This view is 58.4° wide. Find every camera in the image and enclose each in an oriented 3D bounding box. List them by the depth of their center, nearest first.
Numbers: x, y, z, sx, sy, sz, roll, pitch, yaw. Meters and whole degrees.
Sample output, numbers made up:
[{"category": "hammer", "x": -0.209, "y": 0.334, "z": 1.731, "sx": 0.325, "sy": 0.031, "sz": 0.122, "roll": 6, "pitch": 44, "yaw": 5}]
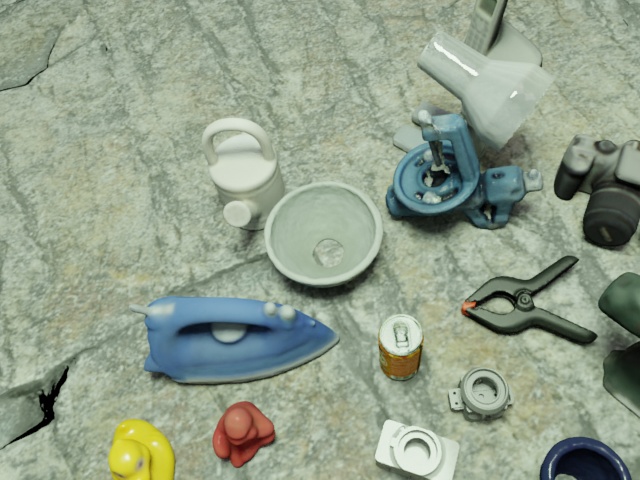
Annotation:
[{"category": "camera", "x": 0.404, "y": -0.071, "z": 0.804, "sx": 0.143, "sy": 0.101, "sz": 0.137, "roll": 22, "pitch": 65, "yaw": 17}]

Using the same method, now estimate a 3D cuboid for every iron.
[{"category": "iron", "x": -0.108, "y": 0.108, "z": 0.735, "sx": 0.258, "sy": 0.141, "sz": 0.118, "roll": -4, "pitch": 60, "yaw": 4}]

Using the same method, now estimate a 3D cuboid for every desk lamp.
[{"category": "desk lamp", "x": 0.211, "y": -0.189, "z": 0.826, "sx": 0.202, "sy": 0.214, "sz": 0.118, "roll": 31, "pitch": 68, "yaw": 21}]

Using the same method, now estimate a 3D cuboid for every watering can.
[{"category": "watering can", "x": -0.106, "y": -0.097, "z": 0.820, "sx": 0.101, "sy": 0.194, "sz": 0.172, "roll": -21, "pitch": 61, "yaw": -6}]

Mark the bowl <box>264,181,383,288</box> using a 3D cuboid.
[{"category": "bowl", "x": 0.008, "y": 0.003, "z": 0.820, "sx": 0.167, "sy": 0.075, "sz": 0.167, "roll": -3, "pitch": 61, "yaw": 5}]

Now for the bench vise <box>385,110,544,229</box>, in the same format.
[{"category": "bench vise", "x": 0.193, "y": -0.106, "z": 0.777, "sx": 0.207, "sy": 0.220, "sz": 0.121, "roll": -13, "pitch": 60, "yaw": -1}]

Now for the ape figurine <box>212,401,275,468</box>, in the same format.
[{"category": "ape figurine", "x": -0.095, "y": 0.229, "z": 0.694, "sx": 0.077, "sy": 0.092, "sz": 0.076, "roll": -3, "pitch": 60, "yaw": 5}]

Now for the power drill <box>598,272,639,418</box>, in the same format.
[{"category": "power drill", "x": 0.402, "y": 0.140, "z": 0.623, "sx": 0.076, "sy": 0.209, "sz": 0.229, "roll": -41, "pitch": 64, "yaw": -16}]

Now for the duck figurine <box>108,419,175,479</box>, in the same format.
[{"category": "duck figurine", "x": -0.226, "y": 0.263, "z": 0.693, "sx": 0.077, "sy": 0.086, "sz": 0.104, "roll": -27, "pitch": 61, "yaw": -9}]

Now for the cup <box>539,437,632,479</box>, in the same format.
[{"category": "cup", "x": 0.272, "y": 0.280, "z": 0.624, "sx": 0.091, "sy": 0.095, "sz": 0.118, "roll": 37, "pitch": 71, "yaw": 23}]

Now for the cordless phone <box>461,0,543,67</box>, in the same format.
[{"category": "cordless phone", "x": 0.290, "y": -0.324, "z": 0.909, "sx": 0.094, "sy": 0.185, "sz": 0.147, "roll": -34, "pitch": 63, "yaw": -12}]
